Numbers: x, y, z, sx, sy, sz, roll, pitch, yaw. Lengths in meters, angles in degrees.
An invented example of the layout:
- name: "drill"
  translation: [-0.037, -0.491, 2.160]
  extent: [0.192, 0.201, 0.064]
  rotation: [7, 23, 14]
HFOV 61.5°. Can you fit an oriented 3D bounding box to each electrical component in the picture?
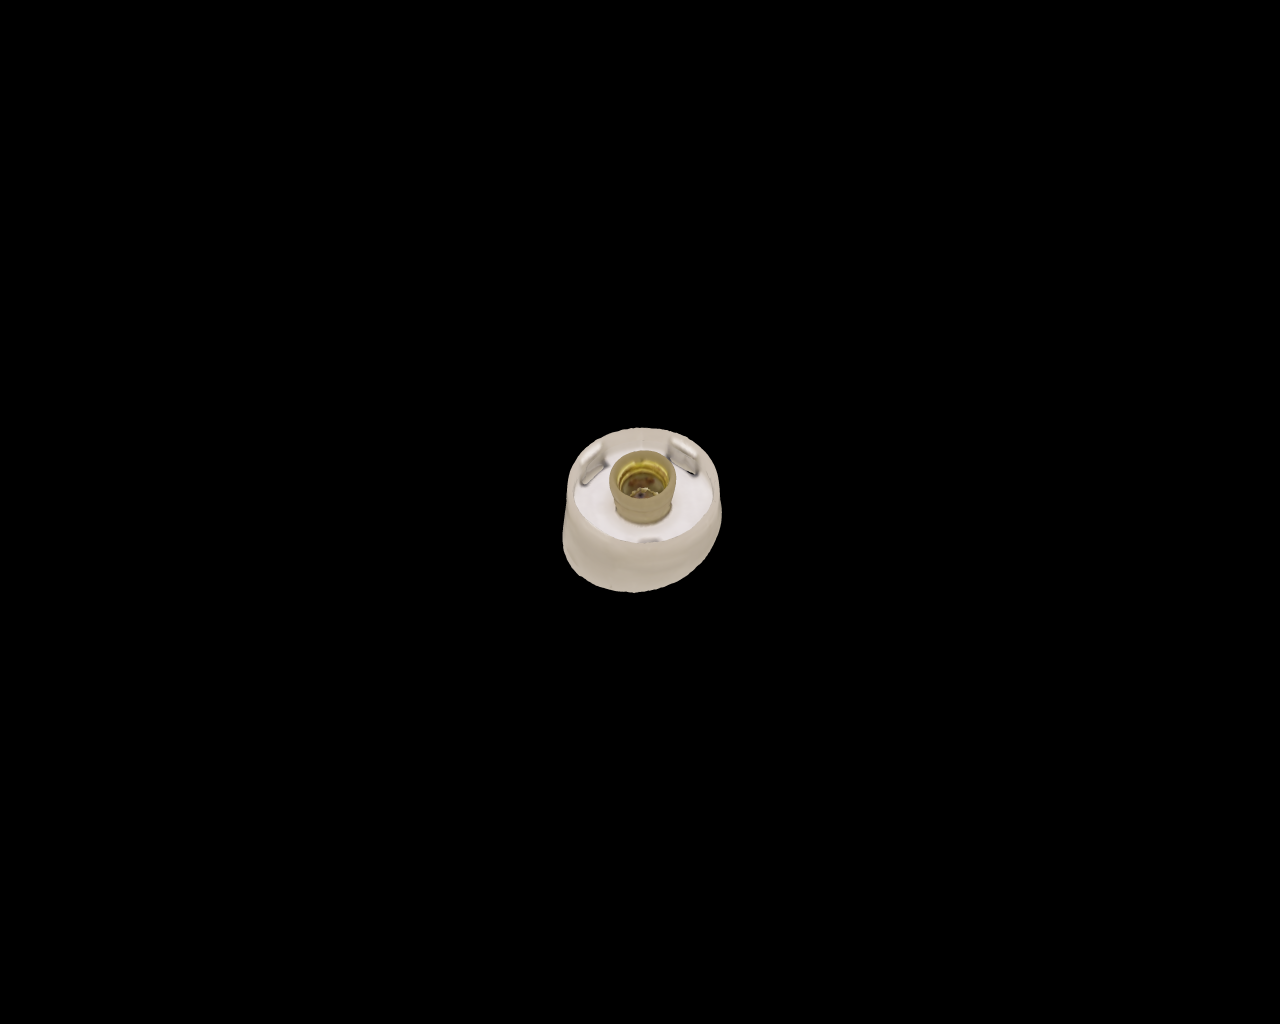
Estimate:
- name: "electrical component"
  translation: [0.001, -0.003, 0.650]
  extent: [0.099, 0.099, 0.064]
  rotation: [0, -38, 0]
